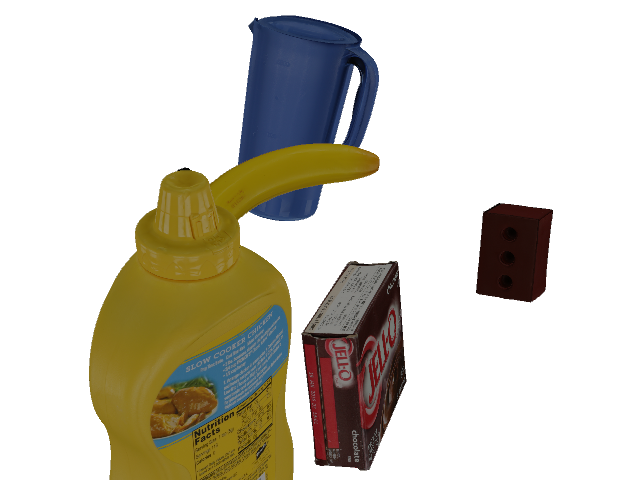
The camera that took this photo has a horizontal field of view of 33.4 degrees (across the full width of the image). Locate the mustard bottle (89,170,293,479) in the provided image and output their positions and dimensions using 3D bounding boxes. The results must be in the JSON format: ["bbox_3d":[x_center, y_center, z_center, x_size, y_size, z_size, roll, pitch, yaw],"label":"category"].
[{"bbox_3d":[-0.053,0.058,0.454,0.058,0.192,0.096,28,41,34],"label":"mustard bottle"}]

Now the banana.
[{"bbox_3d":[-0.042,-0.040,0.888,0.197,0.069,0.037,-34,-9,-25],"label":"banana"}]

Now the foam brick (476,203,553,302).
[{"bbox_3d":[0.174,0.010,0.954,0.053,0.078,0.051,8,16,24],"label":"foam brick"}]

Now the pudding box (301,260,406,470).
[{"bbox_3d":[0.023,0.074,0.662,0.039,0.090,0.113,1,22,15],"label":"pudding box"}]

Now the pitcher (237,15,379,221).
[{"bbox_3d":[-0.027,-0.148,1.321,0.144,0.243,0.149,5,23,-16],"label":"pitcher"}]

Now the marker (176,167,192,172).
[{"bbox_3d":[-0.142,-0.029,1.084,0.020,0.020,0.121,0,-41,-14],"label":"marker"}]
